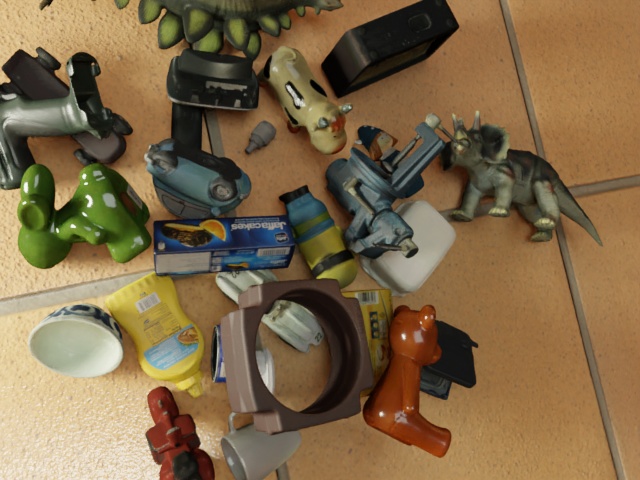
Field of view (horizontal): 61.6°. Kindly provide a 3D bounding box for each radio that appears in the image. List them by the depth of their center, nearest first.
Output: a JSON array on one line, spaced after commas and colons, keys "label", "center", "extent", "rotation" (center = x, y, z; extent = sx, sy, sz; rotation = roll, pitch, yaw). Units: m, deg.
[{"label": "radio", "center": [0.126, -0.343, 0.950], "extent": [0.229, 0.131, 0.073], "rotation": [-30, 92, -21]}]

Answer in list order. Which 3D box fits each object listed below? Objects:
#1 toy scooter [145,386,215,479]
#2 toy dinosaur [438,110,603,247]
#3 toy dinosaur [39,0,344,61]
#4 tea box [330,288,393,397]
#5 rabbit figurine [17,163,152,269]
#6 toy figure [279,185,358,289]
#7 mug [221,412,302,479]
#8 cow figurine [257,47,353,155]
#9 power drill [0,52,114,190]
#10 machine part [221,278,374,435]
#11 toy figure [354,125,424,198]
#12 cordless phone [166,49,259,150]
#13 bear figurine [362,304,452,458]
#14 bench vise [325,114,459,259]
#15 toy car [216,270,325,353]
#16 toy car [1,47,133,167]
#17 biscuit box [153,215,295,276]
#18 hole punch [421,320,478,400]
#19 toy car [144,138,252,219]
[{"label": "toy scooter", "center": [-0.193, 0.293, 0.739], "extent": [0.075, 0.135, 0.183], "rotation": [-20, 90, -23]}, {"label": "toy dinosaur", "center": [0.377, -0.111, 1.020], "extent": [0.405, 0.131, 0.192], "rotation": [14, 78, -23]}, {"label": "toy dinosaur", "center": [-0.188, -0.396, 0.864], "extent": [0.471, 0.105, 0.198], "rotation": [2, 85, -15]}, {"label": "tea box", "center": [0.070, 0.167, 0.887], "extent": [0.098, 0.068, 0.169], "rotation": [-1, 84, -20]}, {"label": "rabbit figurine", "center": [-0.339, -0.020, 0.730], "extent": [0.170, 0.121, 0.158], "rotation": [-28, 137, 1]}, {"label": "toy figure", "center": [-0.005, -0.001, 0.873], "extent": [0.082, 0.089, 0.180], "rotation": [-25, 97, 19]}, {"label": "mug", "center": [-0.089, 0.297, 0.810], "extent": [0.107, 0.081, 0.109], "rotation": [-19, 83, -32]}, {"label": "cow figurine", "center": [-0.019, -0.228, 0.884], "extent": [0.085, 0.127, 0.195], "rotation": [-33, 92, -18]}, {"label": "power drill", "center": [-0.399, -0.190, 0.718], "extent": [0.207, 0.086, 0.231], "rotation": [-12, 105, 2]}, {"label": "machine part", "center": [-0.033, 0.160, 0.765], "extent": [0.201, 0.087, 0.201], "rotation": [-1, 73, -34]}, {"label": "toy figure", "center": [0.126, -0.147, 0.963], "extent": [0.154, 0.058, 0.064], "rotation": [51, 31, -4]}, {"label": "cordless phone", "center": [-0.172, -0.201, 0.862], "extent": [0.146, 0.089, 0.184], "rotation": [2, 92, -20]}, {"label": "bear figurine", "center": [0.143, 0.203, 0.813], "extent": [0.132, 0.120, 0.196], "rotation": [33, 67, -18]}, {"label": "bench vise", "center": [0.118, -0.092, 0.859], "extent": [0.240, 0.224, 0.128], "rotation": [-48, 136, 15]}, {"label": "toy car", "center": [-0.074, 0.100, 0.852], "extent": [0.201, 0.056, 0.073], "rotation": [39, 71, -10]}, {"label": "toy car", "center": [-0.372, -0.193, 0.792], "extent": [0.202, 0.053, 0.089], "rotation": [42, 91, -8]}, {"label": "biscuit box", "center": [-0.141, 0.007, 0.794], "extent": [0.203, 0.059, 0.063], "rotation": [-3, 54, -16]}, {"label": "hole punch", "center": [0.198, 0.204, 0.928], "extent": [0.142, 0.092, 0.116], "rotation": [23, 45, -12]}, {"label": "toy car", "center": [-0.191, -0.079, 0.811], "extent": [0.161, 0.109, 0.102], "rotation": [19, 113, -19]}]
